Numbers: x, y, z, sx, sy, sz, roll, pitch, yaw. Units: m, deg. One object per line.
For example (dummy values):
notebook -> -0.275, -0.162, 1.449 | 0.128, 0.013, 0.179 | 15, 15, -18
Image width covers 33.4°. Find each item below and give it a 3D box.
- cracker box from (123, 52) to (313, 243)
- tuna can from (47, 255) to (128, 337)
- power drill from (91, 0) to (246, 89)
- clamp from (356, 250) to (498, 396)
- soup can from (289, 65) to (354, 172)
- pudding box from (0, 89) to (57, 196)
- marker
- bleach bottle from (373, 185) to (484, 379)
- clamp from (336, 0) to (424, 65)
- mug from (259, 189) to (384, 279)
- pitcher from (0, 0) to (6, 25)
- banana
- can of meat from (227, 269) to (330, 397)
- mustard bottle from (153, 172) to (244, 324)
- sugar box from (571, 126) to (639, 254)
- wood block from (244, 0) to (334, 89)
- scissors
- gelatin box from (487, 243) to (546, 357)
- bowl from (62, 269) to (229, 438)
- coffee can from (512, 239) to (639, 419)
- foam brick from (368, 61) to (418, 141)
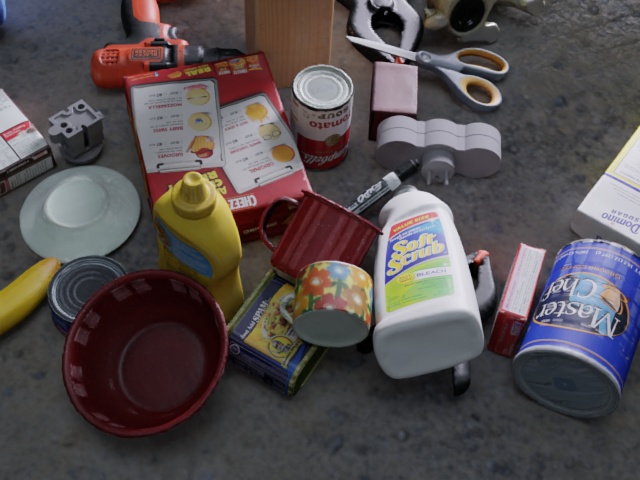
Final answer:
cracker box -> -0.113, -0.095, 1.155 | 0.164, 0.072, 0.214 | -12, 57, -10
tuna can -> -0.227, 0.058, 1.063 | 0.086, 0.034, 0.086 | 1, 54, -2
power drill -> -0.176, -0.257, 1.275 | 0.184, 0.057, 0.187 | -1, 55, -3
clamp -> 0.115, 0.073, 1.066 | 0.120, 0.039, 0.171 | 19, 49, 16
soup can -> 0.001, -0.133, 1.167 | 0.068, 0.102, 0.068 | 2, 54, -2
pudding box -> -0.358, -0.105, 1.172 | 0.090, 0.039, 0.114 | -33, 60, -23
marker -> 0.056, -0.048, 1.138 | 0.121, 0.020, 0.020 | -37, 62, -4
bleach bottle -> 0.093, 0.025, 1.054 | 0.102, 0.068, 0.251 | -15, 34, 6
clamp -> 0.063, -0.286, 1.318 | 0.164, 0.036, 0.210 | -2, 57, -4
mug -> -0.007, 0.001, 1.054 | 0.117, 0.093, 0.081 | 28, 88, 9
pitcher -> -0.484, -0.248, 1.215 | 0.242, 0.145, 0.149 | -30, 94, -25
banana -> -0.340, 0.075, 1.044 | 0.197, 0.037, 0.070 | -23, 59, -17
can of meat -> -0.037, 0.091, 1.034 | 0.084, 0.057, 0.102 | 28, 59, 14
mustard bottle -> -0.116, 0.003, 1.010 | 0.096, 0.192, 0.058 | 39, 62, 23
sugar box -> 0.356, -0.055, 1.163 | 0.093, 0.048, 0.176 | 33, 63, 19
wood block -> -0.036, -0.275, 1.203 | 0.090, 0.206, 0.090 | -7, 56, -8
scissors -> 0.131, -0.194, 1.245 | 0.201, 0.016, 0.096 | 0, 61, -18
gelatin box -> 0.195, 0.060, 1.056 | 0.030, 0.073, 0.089 | 17, 55, 9
bowl -> -0.156, 0.111, 1.000 | 0.162, 0.055, 0.162 | -5, 67, 11
coffee can -> 0.255, 0.084, 1.023 | 0.103, 0.103, 0.140 | 22, 56, 12
foam brick -> 0.083, -0.157, 1.219 | 0.051, 0.053, 0.078 | 4, 56, 1
